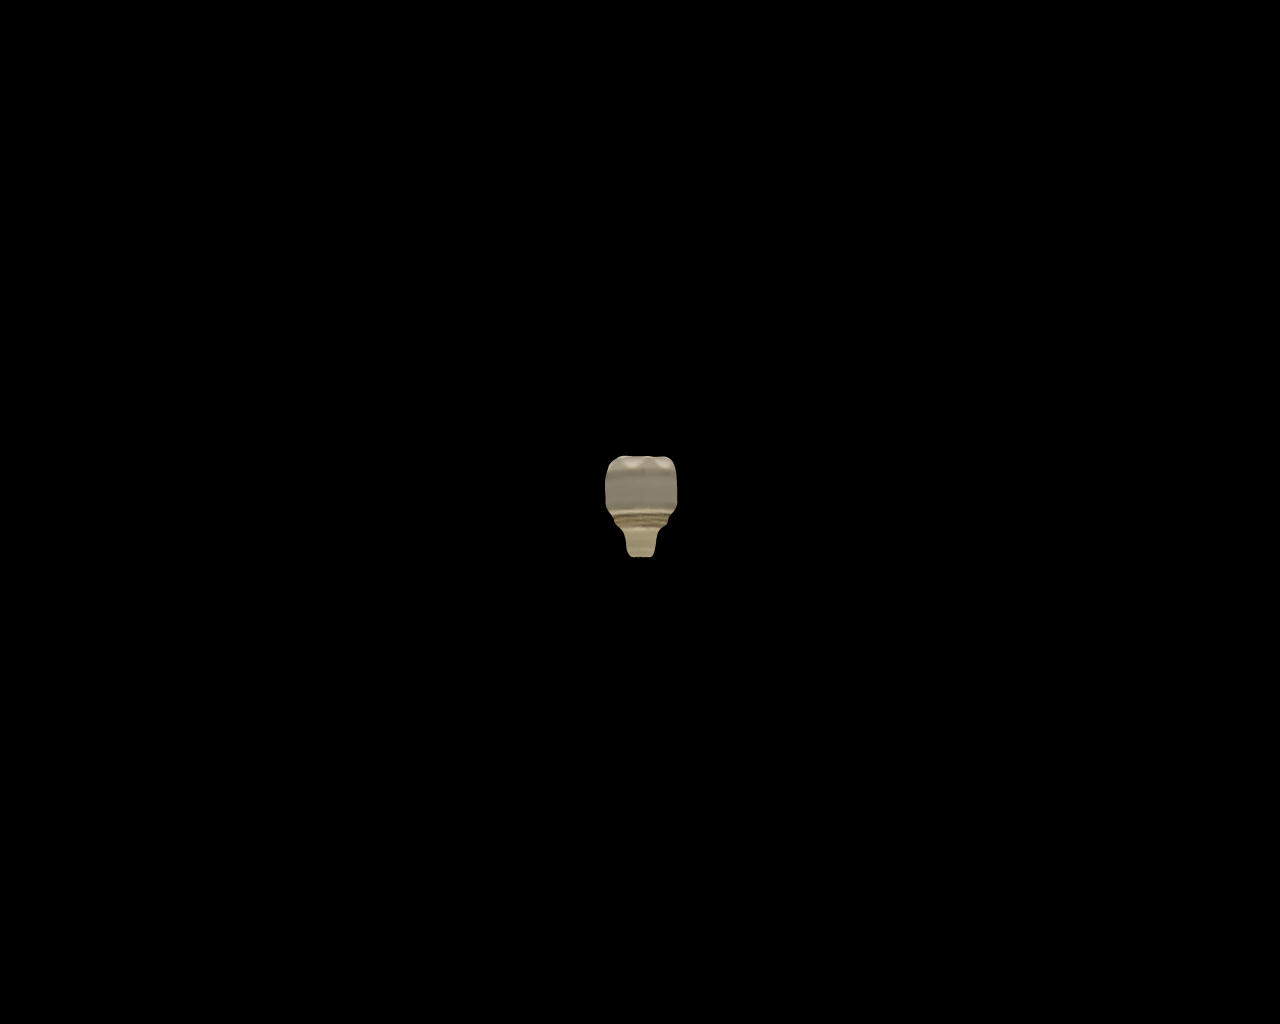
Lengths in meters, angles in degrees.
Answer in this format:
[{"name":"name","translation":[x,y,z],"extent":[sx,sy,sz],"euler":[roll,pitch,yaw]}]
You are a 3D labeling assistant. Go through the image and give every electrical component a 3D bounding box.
[{"name":"electrical component","translation":[0.001,-0.003,0.650],"extent":[0.043,0.062,0.043],"euler":[0,-5,0]}]
